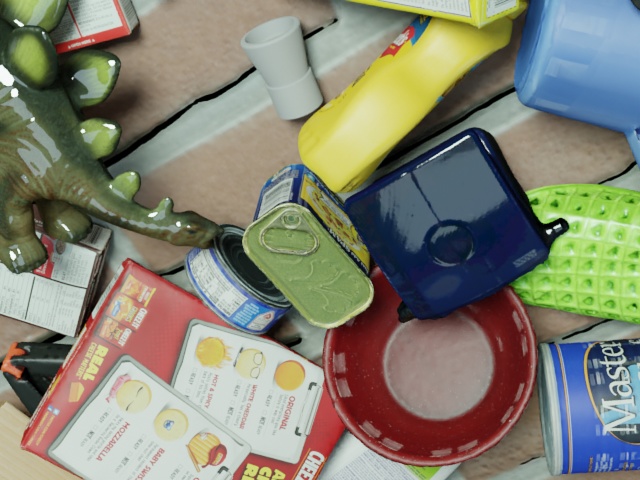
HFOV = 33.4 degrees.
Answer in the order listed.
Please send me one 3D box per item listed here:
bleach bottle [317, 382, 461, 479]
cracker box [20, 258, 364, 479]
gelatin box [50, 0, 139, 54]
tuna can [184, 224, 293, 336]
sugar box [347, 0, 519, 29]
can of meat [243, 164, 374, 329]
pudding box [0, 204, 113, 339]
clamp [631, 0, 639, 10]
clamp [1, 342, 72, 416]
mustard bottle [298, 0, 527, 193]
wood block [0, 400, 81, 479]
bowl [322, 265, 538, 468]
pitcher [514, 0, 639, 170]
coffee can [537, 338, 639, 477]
[{"bbox_3d":[0.069,0.179,0.890,0.251,0.068,0.102,-39,109,19],"label":"bleach bottle"},{"bbox_3d":[-0.100,0.135,0.842,0.213,0.072,0.164,30,87,-11],"label":"cracker box"},{"bbox_3d":[-0.176,-0.178,0.738,0.073,0.030,0.089,-13,116,13],"label":"gelatin box"},{"bbox_3d":[-0.059,0.029,0.806,0.086,0.086,0.034,39,112,-15],"label":"tuna can"},{"bbox_3d":[0.038,-0.192,0.650,0.176,0.048,0.093,24,129,40],"label":"sugar box"},{"bbox_3d":[-0.005,0.001,0.787,0.057,0.084,0.102,-35,110,20],"label":"can of meat"},{"bbox_3d":[-0.230,0.019,0.842,0.113,0.039,0.090,19,118,-4],"label":"pudding box"},{"bbox_3d":[0.196,-0.216,0.634,0.171,0.120,0.039,54,157,9],"label":"clamp"},{"bbox_3d":[-0.165,0.141,0.902,0.209,0.036,0.165,38,113,-19],"label":"clamp"},{"bbox_3d":[0.069,-0.116,0.712,0.058,0.096,0.192,44,113,-6],"label":"mustard bottle"},{"bbox_3d":[-0.227,0.238,0.913,0.206,0.090,0.090,42,146,-17],"label":"wood block"},{"bbox_3d":[0.086,0.092,0.813,0.162,0.055,0.162,-4,77,15],"label":"bowl"},{"bbox_3d":[0.252,-0.103,0.683,0.243,0.149,0.145,13,129,2],"label":"pitcher"},{"bbox_3d":[0.244,0.126,0.823,0.140,0.102,0.103,-5,117,7],"label":"coffee can"}]
